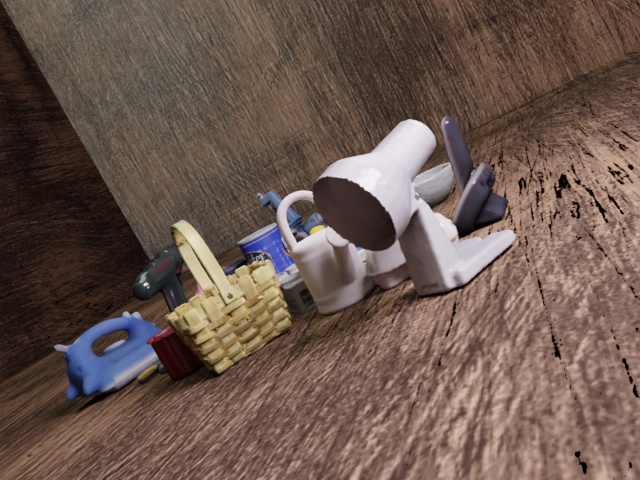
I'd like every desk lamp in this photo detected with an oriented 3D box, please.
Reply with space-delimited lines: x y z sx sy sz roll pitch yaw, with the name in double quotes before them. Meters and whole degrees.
"desk lamp" 0.116 -0.036 0.735 0.204 0.213 0.117 -32 9 -32

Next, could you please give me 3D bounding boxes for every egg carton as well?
"egg carton" 0.139 0.015 0.877 0.150 0.069 0.107 -27 7 9

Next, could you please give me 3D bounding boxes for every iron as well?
"iron" -0.432 0.228 1.224 0.118 0.141 0.259 -22 9 38

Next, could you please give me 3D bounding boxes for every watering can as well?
"watering can" 0.006 0.010 0.905 0.172 0.194 0.101 -20 10 47

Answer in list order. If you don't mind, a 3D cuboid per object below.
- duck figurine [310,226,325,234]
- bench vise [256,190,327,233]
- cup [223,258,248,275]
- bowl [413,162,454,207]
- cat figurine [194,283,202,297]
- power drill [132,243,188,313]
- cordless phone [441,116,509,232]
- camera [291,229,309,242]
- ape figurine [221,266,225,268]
"duck figurine" 0.013 0.005 1.368 0.104 0.086 0.078 -24 8 28
"bench vise" -0.072 -0.057 1.587 0.207 0.220 0.121 -26 7 14
"cup" -0.199 0.102 1.437 0.118 0.095 0.091 -30 7 -15
"bowl" 0.253 -0.116 1.368 0.167 0.075 0.167 -27 7 4
"cat figurine" -0.244 0.144 1.215 0.067 0.118 0.128 -22 9 40
"power drill" -0.358 0.121 1.442 0.075 0.208 0.230 -24 8 30
"cordless phone" 0.236 -0.114 0.963 0.094 0.185 0.148 -25 8 23
"camera" -0.074 0.029 1.464 0.143 0.101 0.136 -30 7 -15
"ape figurine" -0.243 0.115 1.532 0.077 0.092 0.076 -26 7 13
